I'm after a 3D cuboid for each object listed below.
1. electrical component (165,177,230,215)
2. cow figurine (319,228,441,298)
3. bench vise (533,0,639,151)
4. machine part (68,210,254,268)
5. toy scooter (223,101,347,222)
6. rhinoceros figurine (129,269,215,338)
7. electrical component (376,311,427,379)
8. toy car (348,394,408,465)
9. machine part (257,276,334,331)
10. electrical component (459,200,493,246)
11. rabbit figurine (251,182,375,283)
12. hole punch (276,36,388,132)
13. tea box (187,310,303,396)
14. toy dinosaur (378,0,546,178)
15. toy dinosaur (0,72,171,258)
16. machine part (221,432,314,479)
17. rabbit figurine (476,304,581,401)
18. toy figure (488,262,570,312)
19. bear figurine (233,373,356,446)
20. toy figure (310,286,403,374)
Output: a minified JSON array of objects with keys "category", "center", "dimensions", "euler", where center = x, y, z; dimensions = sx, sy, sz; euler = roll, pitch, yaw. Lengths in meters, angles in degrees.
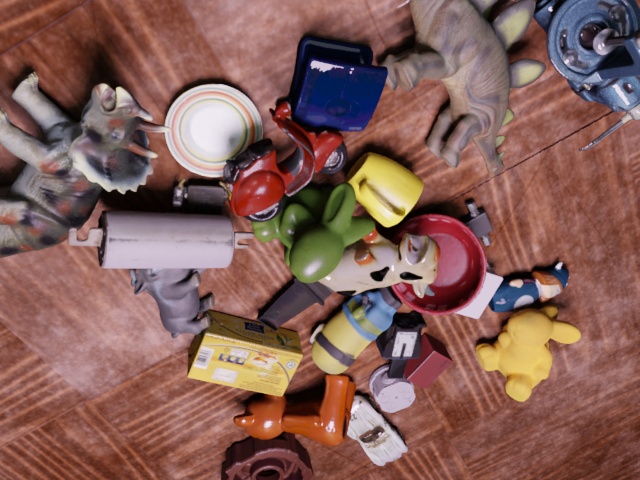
[{"category":"electrical component","center":[-0.168,-0.057,0.774],"dimensions":[0.102,0.045,0.078],"euler":[7,114,-15]},{"category":"cow figurine","center":[0.094,0.040,0.818],"dimensions":[0.195,0.085,0.127],"euler":[-19,135,39]},{"category":"bench vise","center":[0.376,-0.232,0.692],"dimensions":[0.129,0.241,0.223],"euler":[-32,103,11]},{"category":"machine part","center":[-0.206,0.001,0.724],"dimensions":[0.243,0.079,0.079],"euler":[0,118,-30]},{"category":"toy scooter","center":[-0.058,-0.109,0.712],"dimensions":[0.184,0.075,0.135],"euler":[-33,141,1]},{"category":"rhinoceros figurine","center":[-0.227,0.061,0.814],"dimensions":[0.112,0.073,0.190],"euler":[-10,121,6]},{"category":"electrical component","center":[0.142,0.186,0.960],"dimensions":[0.075,0.048,0.119],"euler":[-1,117,-10]},{"category":"toy car","center":[0.103,0.373,1.044],"dimensions":[0.073,0.056,0.201],"euler":[-33,118,7]},{"category":"machine part","center":[-0.041,0.099,0.885],"dimensions":[0.139,0.039,0.084],"euler":[-37,123,7]},{"category":"electrical component","center":[0.249,-0.020,0.888],"dimensions":[0.063,0.021,0.093],"euler":[-29,121,5]},{"category":"rabbit figurine","center":[-0.002,-0.002,0.764],"dimensions":[0.159,0.170,0.121],"euler":[-31,119,6]},{"category":"hole punch","center":[0.021,-0.198,0.716],"dimensions":[0.142,0.092,0.115],"euler":[2,120,-16]},{"category":"tea box","center":[-0.125,0.190,0.897],"dimensions":[0.169,0.068,0.098],"euler":[19,113,-21]},{"category":"toy dinosaur","center":[0.177,-0.259,0.709],"dimensions":[0.198,0.105,0.470],"euler":[-38,127,1]},{"category":"toy dinosaur","center":[-0.357,-0.063,0.700],"dimensions":[0.192,0.131,0.405],"euler":[34,112,-24]},{"category":"machine part","center":[-0.103,0.446,1.043],"dimensions":[0.179,0.056,0.179],"euler":[-5,119,-8]},{"category":"rabbit figurine","center":[0.372,0.181,0.944],"dimensions":[0.162,0.122,0.173],"euler":[-25,136,-7]},{"category":"toy figure","center":[0.373,0.087,0.951],"dimensions":[0.154,0.058,0.064],"euler":[-16,164,-2]},{"category":"bear figurine","center":[-0.044,0.297,0.959],"dimensions":[0.196,0.132,0.120],"euler":[5,158,18]},{"category":"toy figure","center":[0.058,0.147,0.900],"dimensions":[0.180,0.089,0.082],"euler":[-41,110,13]}]
